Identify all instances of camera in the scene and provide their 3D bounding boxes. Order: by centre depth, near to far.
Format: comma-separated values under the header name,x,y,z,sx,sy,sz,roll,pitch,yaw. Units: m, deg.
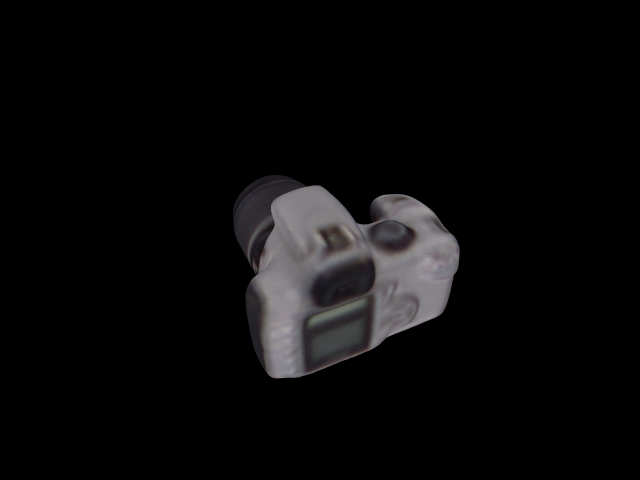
name,x,y,z,sx,sy,sz,roll,pitch,yaw
camera,0.004,0.001,0.400,0.143,0.101,0.136,-19,46,-19
